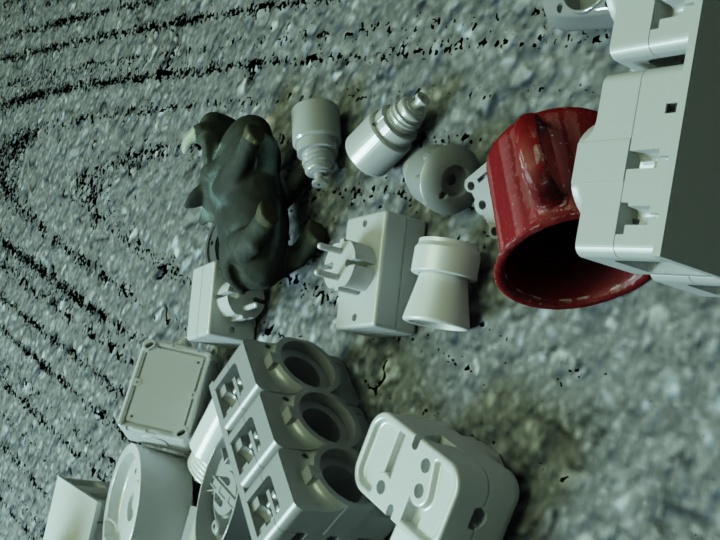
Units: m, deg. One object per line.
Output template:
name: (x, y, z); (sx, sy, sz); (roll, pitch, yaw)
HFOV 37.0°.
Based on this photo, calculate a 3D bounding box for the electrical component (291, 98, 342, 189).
electrical component: (-0.035, -0.103, 0.877); (0.040, 0.040, 0.078); (-32, 54, 45)

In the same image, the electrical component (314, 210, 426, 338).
electrical component: (0.000, 0.000, 0.759); (0.047, 0.076, 0.083); (-10, 70, 53)

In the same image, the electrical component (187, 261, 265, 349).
electrical component: (-0.108, 0.027, 0.924); (0.077, 0.047, 0.065); (-18, 63, 50)

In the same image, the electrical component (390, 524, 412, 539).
electrical component: (0.047, 0.205, 0.641); (0.083, 0.047, 0.075); (33, 103, 54)

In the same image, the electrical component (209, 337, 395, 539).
electrical component: (-0.038, 0.123, 0.754); (0.061, 0.089, 0.150); (-53, 40, 28)

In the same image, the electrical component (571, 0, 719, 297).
electrical component: (0.171, -0.086, 0.526); (0.060, 0.105, 0.186); (3, 80, 55)

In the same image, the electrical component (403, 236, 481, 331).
electrical component: (0.054, 0.009, 0.707); (0.045, 0.045, 0.055); (-1, 76, 54)

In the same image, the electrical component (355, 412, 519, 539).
electrical component: (0.049, 0.129, 0.657); (0.095, 0.059, 0.053); (31, 103, 54)

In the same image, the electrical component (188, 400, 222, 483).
electrical component: (-0.119, 0.144, 0.899); (0.081, 0.043, 0.043); (-61, 37, 19)

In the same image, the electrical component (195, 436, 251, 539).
electrical component: (-0.094, 0.175, 0.835); (0.099, 0.064, 0.099); (-25, 59, 48)

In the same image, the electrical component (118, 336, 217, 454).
electrical component: (-0.165, 0.106, 0.942); (0.061, 0.062, 0.096); (93, -170, -67)

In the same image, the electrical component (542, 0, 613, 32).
electrical component: (0.154, -0.183, 0.638); (0.077, 0.044, 0.079); (14, 89, 55)

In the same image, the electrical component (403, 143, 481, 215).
electrical component: (0.051, -0.065, 0.742); (0.062, 0.048, 0.048); (27, 100, 62)

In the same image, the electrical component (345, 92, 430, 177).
electrical component: (0.023, -0.103, 0.796); (0.078, 0.040, 0.040); (-42, 47, 38)

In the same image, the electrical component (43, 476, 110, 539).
electrical component: (-0.264, 0.303, 1.027); (0.105, 0.060, 0.186); (7, 83, 55)

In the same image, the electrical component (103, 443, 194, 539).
electrical component: (-0.180, 0.209, 0.940); (0.108, 0.060, 0.108); (-41, 42, 52)

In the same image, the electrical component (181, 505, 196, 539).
electrical component: (-0.129, 0.221, 0.890); (0.040, 0.040, 0.046); (-7, 67, 53)
